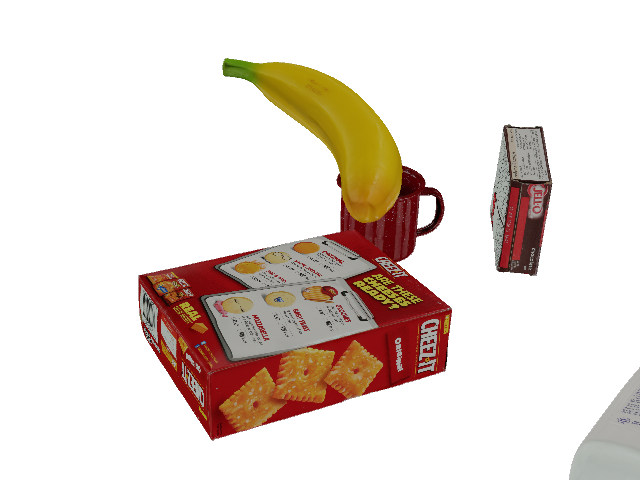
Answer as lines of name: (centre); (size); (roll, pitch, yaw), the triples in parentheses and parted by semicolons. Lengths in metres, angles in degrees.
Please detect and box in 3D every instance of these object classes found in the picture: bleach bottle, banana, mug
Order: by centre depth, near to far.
bleach bottle: (0.241, 0.100, 0.644); (0.103, 0.068, 0.250); (18, 29, 30)
banana: (0.007, -0.065, 0.653); (0.069, 0.037, 0.198); (-15, 37, -23)
mug: (0.074, -0.029, 1.136); (0.117, 0.081, 0.093); (-5, 29, -10)

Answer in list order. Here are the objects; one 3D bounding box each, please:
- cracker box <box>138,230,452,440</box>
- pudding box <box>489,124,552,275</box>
cracker box: (-0.025, 0.071, 0.891); (0.213, 0.072, 0.164); (-12, 30, -25)
pudding box: (0.172, -0.037, 0.918); (0.039, 0.090, 0.113); (5, 31, 2)
